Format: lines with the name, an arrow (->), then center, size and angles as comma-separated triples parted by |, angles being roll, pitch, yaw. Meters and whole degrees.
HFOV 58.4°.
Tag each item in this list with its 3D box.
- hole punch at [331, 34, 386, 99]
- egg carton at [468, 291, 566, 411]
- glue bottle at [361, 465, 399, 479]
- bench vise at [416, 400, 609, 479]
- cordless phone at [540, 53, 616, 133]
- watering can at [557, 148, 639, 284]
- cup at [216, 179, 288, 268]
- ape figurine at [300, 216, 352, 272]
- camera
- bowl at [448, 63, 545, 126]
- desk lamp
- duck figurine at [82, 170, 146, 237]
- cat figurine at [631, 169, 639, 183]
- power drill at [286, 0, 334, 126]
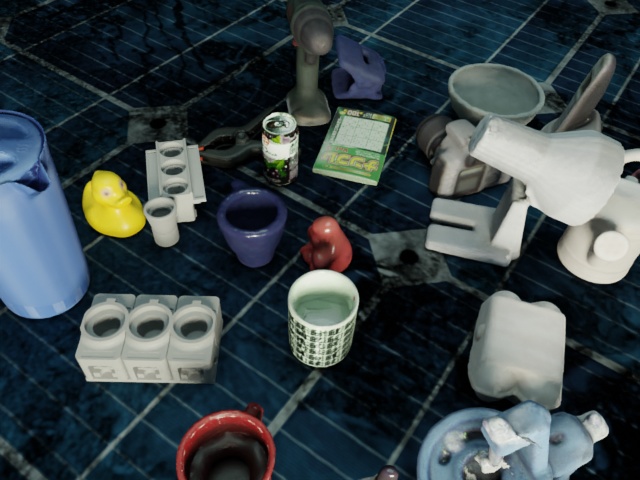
hole punch -> 0.073, -0.324, 1.063 | 0.101, 0.091, 0.108 | -1, 49, -4
egg carton -> 0.236, 0.131, 0.686 | 0.107, 0.069, 0.150 | 15, 49, 10
glue bottle -> 0.052, 0.238, 0.510 | 0.078, 0.173, 0.037 | 29, 53, 21
bench vise -> 0.179, 0.187, 0.532 | 0.208, 0.220, 0.121 | -31, 57, -27
cordless phone -> 0.408, -0.188, 0.902 | 0.094, 0.185, 0.148 | 14, 49, 9
watering can -> 0.398, -0.032, 0.758 | 0.101, 0.194, 0.173 | 8, 49, 4
cup -> -0.095, -0.018, 0.779 | 0.092, 0.095, 0.117 | -17, 52, -18
ape figurine -> 0.007, 0.003, 0.770 | 0.076, 0.092, 0.078 | 13, 49, 8
camera -> 0.226, -0.152, 0.915 | 0.143, 0.101, 0.136 | -16, 51, -17
bowl -> 0.304, -0.239, 1.014 | 0.167, 0.075, 0.167 | 2, 48, -2
desk lamp -> 0.262, -0.065, 0.765 | 0.203, 0.214, 0.118 | 11, 49, 7
duck figurine -> -0.299, -0.062, 0.811 | 0.104, 0.086, 0.078 | 33, 55, 24
cat figurine -> 0.521, -0.093, 0.871 | 0.067, 0.118, 0.128 | 19, 50, 13
power drill -> -0.016, -0.303, 0.960 | 0.075, 0.208, 0.229 | -6, 49, -8
